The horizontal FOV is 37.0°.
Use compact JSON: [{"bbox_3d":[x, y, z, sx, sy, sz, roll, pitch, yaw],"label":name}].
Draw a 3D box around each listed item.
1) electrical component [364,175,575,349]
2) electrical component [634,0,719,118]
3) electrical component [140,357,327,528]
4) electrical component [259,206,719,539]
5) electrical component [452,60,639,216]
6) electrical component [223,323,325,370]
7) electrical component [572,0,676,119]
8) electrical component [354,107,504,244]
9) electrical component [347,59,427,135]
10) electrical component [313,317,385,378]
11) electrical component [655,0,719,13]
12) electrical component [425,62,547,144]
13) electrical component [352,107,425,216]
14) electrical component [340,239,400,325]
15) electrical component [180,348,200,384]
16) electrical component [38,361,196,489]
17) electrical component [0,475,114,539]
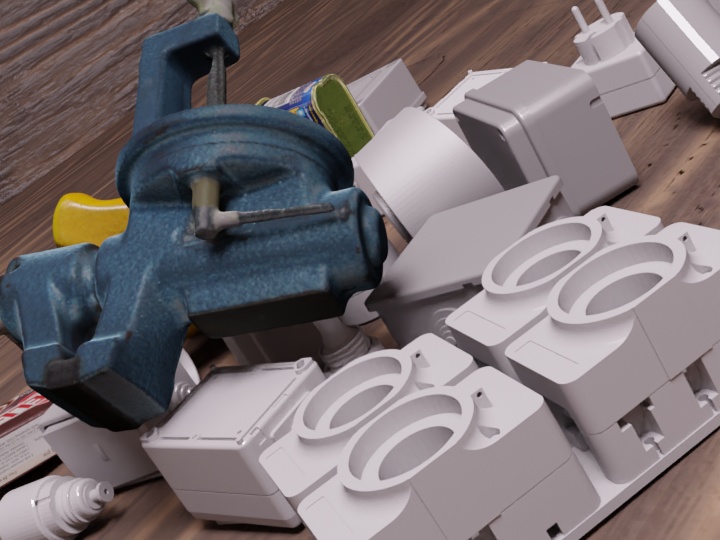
[{"bbox_3d":[0.064,0.003,0.560,0.100,0.048,0.099,-17,24,41],"label":"electrical component"},{"bbox_3d":[0.200,-0.119,0.617,0.043,0.081,0.043,-28,-22,-12],"label":"electrical component"},{"bbox_3d":[-0.046,0.086,0.521,0.096,0.061,0.061,-8,30,44],"label":"electrical component"},{"bbox_3d":[0.060,0.050,0.418,0.186,0.060,0.105,-35,20,-11],"label":"electrical component"},{"bbox_3d":[0.108,-0.076,0.646,0.057,0.078,0.113,-31,18,-2],"label":"electrical component"},{"bbox_3d":[-0.060,0.025,0.666,0.057,0.078,0.113,-33,18,-10],"label":"electrical component"},{"bbox_3d":[0.169,-0.147,0.726,0.066,0.076,0.047,-14,26,46],"label":"electrical component"},{"bbox_3d":[0.044,-0.049,0.654,0.064,0.099,0.099,-37,18,6],"label":"electrical component"},{"bbox_3d":[-0.005,-0.142,1.039,0.109,0.056,0.108,-20,23,37],"label":"electrical component"},{"bbox_3d":[-0.005,0.045,0.547,0.035,0.061,0.035,-30,18,11],"label":"electrical component"},{"bbox_3d":[0.249,-0.218,0.724,0.109,0.108,0.056,-37,16,-11],"label":"electrical component"},{"bbox_3d":[0.104,-0.102,0.756,0.062,0.061,0.096,-44,28,-26],"label":"electrical component"},{"bbox_3d":[0.018,-0.081,0.857,0.076,0.047,0.083,-19,23,37],"label":"electrical component"},{"bbox_3d":[0.000,0.000,0.678,0.055,0.047,0.055,-30,18,11],"label":"electrical component"},{"bbox_3d":[-0.141,0.078,0.720,0.055,0.045,0.045,-30,18,11],"label":"electrical component"},{"bbox_3d":[-0.137,0.091,0.650,0.096,0.061,0.061,-21,21,33],"label":"electrical component"},{"bbox_3d":[-0.175,0.139,0.625,0.078,0.040,0.040,-23,20,27],"label":"electrical component"}]
